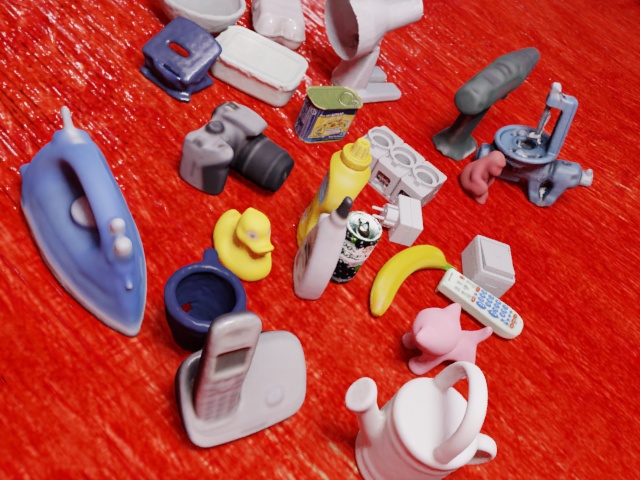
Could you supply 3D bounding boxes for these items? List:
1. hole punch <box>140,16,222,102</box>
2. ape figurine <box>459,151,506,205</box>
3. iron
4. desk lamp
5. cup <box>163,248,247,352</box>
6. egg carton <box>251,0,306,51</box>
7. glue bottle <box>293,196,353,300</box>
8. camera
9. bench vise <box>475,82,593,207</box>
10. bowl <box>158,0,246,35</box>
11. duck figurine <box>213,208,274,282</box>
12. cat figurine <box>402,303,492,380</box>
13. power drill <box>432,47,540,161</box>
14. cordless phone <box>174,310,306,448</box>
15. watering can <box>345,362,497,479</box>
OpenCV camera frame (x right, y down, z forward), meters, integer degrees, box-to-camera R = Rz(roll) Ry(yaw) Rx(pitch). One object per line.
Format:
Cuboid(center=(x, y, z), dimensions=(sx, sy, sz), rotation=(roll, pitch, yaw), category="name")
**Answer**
Cuboid(center=(-0.229, -0.302, 0.950), dimensions=(0.108, 0.091, 0.101), rotation=(37, 46, 8), category="hole punch")
Cuboid(center=(0.306, -0.124, 1.055), dimensions=(0.078, 0.092, 0.076), rotation=(-20, 63, -37), category="ape figurine")
Cuboid(center=(-0.258, -0.026, 0.665), dimensions=(0.119, 0.141, 0.258), rotation=(-18, 62, -36), category="iron")
Cuboid(center=(0.093, -0.372, 1.080), dimensions=(0.204, 0.213, 0.117), rotation=(-15, 59, -34), category="desk lamp")
Cuboid(center=(-0.139, 0.076, 0.667), dimensions=(0.092, 0.095, 0.117), rotation=(11, 48, -17), category="cup")
Cuboid(center=(-0.086, -0.448, 1.160), dimensions=(0.107, 0.069, 0.150), rotation=(6, 50, -21), category="egg carton")
Cuboid(center=(0.007, 0.003, 0.745), dimensions=(0.037, 0.173, 0.078), rotation=(8, 49, -19), category="glue bottle")
Cuboid(center=(-0.113, -0.130, 0.852), dimensions=(0.137, 0.100, 0.143), rotation=(34, 46, 5), category="camera")
Cuboid(center=(0.428, -0.183, 1.074), dimensions=(0.208, 0.219, 0.121), rotation=(14, 47, -14), category="bench vise")
Cuboid(center=(-0.229, -0.436, 1.077), dimensions=(0.168, 0.074, 0.167), rotation=(13, 48, -15), category="bowl")
Cuboid(center=(-0.096, -0.008, 0.765), dimensions=(0.078, 0.086, 0.104), rotation=(-17, 61, -35), category="duck figurine")
Cuboid(center=(0.166, 0.127, 0.753), dimensions=(0.128, 0.117, 0.067), rotation=(7, 49, -20), category="cat figurine")
Cuboid(center=(0.309, -0.259, 1.090), dimensions=(0.075, 0.208, 0.230), rotation=(43, 47, 14), category="power drill")
Cuboid(center=(-0.069, 0.129, 0.592), dimensions=(0.148, 0.185, 0.094), rotation=(-13, 59, -33), category="cordless phone")
Cuboid(center=(0.111, 0.199, 0.611), dimensions=(0.173, 0.194, 0.101), rotation=(4, 50, -22), category="watering can")
